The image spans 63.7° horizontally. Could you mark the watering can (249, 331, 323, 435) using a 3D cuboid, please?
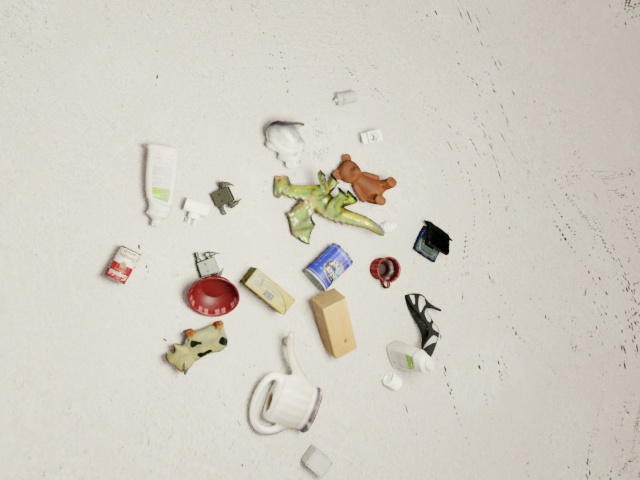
[{"bbox_3d":[-0.089,0.487,1.684,0.223,0.104,0.347,26,90,-17],"label":"watering can"}]

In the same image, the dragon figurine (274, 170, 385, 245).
[{"bbox_3d":[0.005,-0.089,1.771,0.241,0.123,0.409,-43,96,10],"label":"dragon figurine"}]

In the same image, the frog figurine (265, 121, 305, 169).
[{"bbox_3d":[-0.118,-0.321,1.737,0.137,0.123,0.159,3,96,13],"label":"frog figurine"}]
